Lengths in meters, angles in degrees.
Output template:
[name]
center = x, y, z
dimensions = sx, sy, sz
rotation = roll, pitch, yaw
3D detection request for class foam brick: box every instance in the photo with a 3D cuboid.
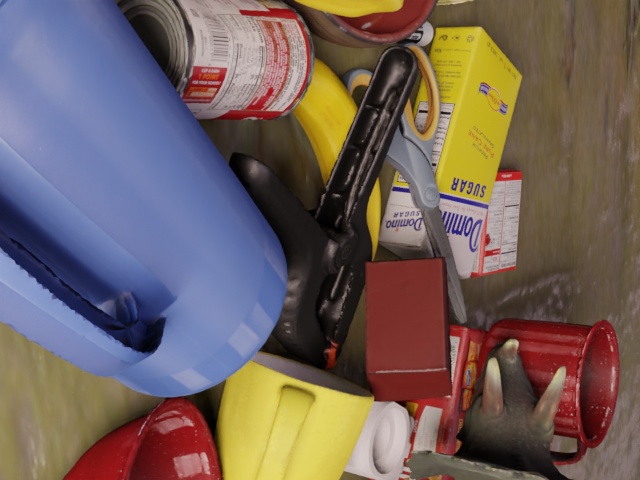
[foam brick]
center = 0.056, 0.056, 0.670
dimensions = 0.053, 0.051, 0.078
rotation = 73, 16, -63

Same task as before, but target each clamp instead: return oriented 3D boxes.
[clamp]
center = -0.004, 0.001, 0.637
dimensions = 0.164, 0.036, 0.210
rotation = -33, 140, -46

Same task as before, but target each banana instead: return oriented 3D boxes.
[banana]
center = 0.005, -0.053, 0.691
dimensions = 0.069, 0.037, 0.197
rotation = -44, 132, -18

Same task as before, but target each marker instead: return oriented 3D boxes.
[marker]
center = 0.042, -0.146, 0.737
dimensions = 0.120, 0.020, 0.020
rotation = -10, 105, -55

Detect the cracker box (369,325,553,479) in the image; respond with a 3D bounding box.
[cracker box]
center = 0.123, 0.154, 0.872
dimensions = 0.213, 0.072, 0.164
rotation = 14, 84, -57

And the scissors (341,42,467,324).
[scissors]
center = 0.058, -0.037, 0.740
dimensions = 0.096, 0.016, 0.202
rotation = -4, 89, -36

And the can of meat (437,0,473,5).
[can of meat]
center = 0.102, -0.225, 0.778
dimensions = 0.101, 0.058, 0.084
rotation = -36, 124, -47

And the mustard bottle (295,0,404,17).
[mustard bottle]
center = 0.011, -0.221, 0.559
dimensions = 0.096, 0.058, 0.191
rotation = 7, 84, -56

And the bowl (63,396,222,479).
[bowl]
center = -0.096, 0.159, 0.536
dimensions = 0.162, 0.055, 0.162
rotation = -2, 90, -77

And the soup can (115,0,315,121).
[soup can]
center = -0.059, -0.096, 0.555
dimensions = 0.102, 0.069, 0.068
rotation = -9, 104, -55

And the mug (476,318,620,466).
[mug]
center = 0.169, 0.112, 0.791
dimensions = 0.093, 0.082, 0.117
rotation = -34, 121, -51

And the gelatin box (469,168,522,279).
[gelatin box]
center = 0.141, -0.016, 0.902
dimensions = 0.073, 0.030, 0.089
rotation = -8, 103, -56

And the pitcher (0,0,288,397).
[pitcher]
center = -0.105, -0.019, 0.443
dimensions = 0.242, 0.145, 0.149
rotation = 52, 55, -50

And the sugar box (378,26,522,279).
[sugar box]
center = 0.103, -0.065, 0.821
dimensions = 0.093, 0.048, 0.176
rotation = 29, 72, -54
